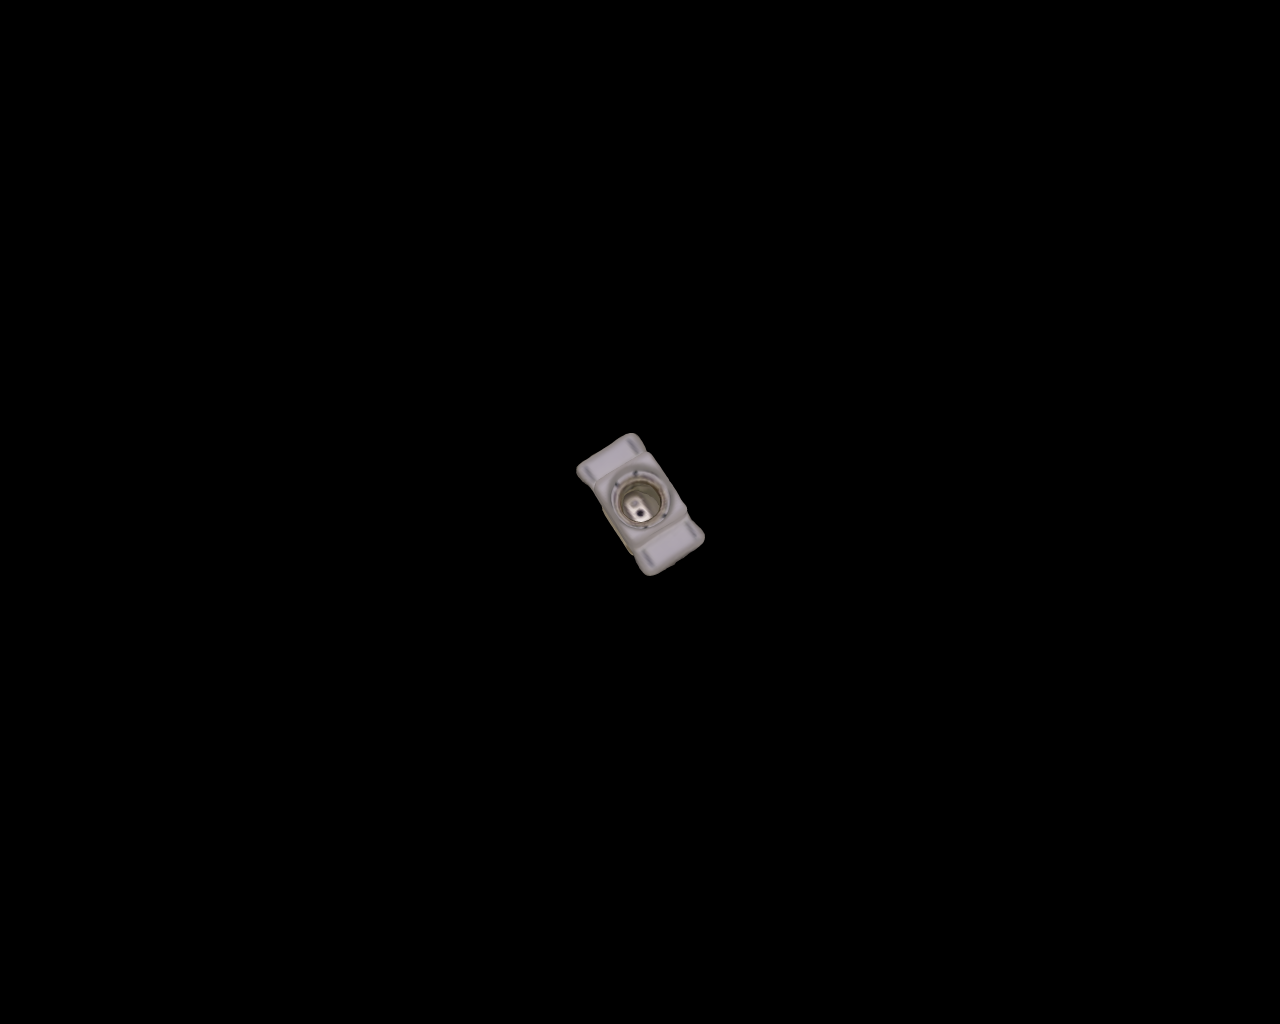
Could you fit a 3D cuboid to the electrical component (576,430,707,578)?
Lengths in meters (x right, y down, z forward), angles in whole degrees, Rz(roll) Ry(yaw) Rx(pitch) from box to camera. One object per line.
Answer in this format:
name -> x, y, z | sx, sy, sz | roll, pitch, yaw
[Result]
electrical component -> 0.001, -0.003, 0.650 | 0.042, 0.081, 0.063 | -31, -11, -7
